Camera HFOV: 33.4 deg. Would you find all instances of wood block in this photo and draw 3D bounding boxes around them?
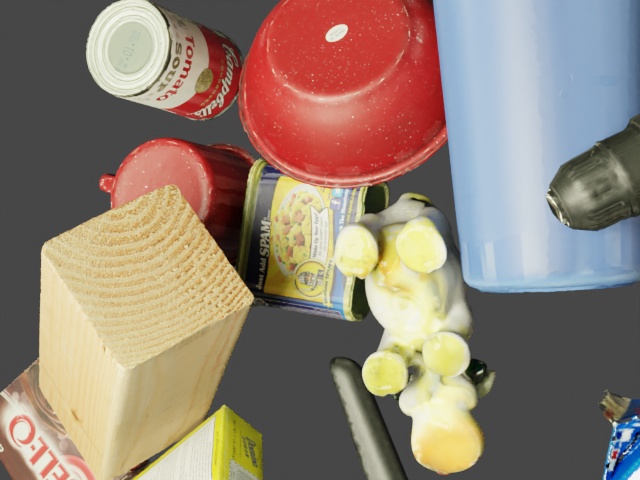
[{"bbox_3d":[-0.119,0.067,0.678,0.091,0.090,0.206,53,151,16],"label":"wood block"}]

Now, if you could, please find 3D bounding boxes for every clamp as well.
[{"bbox_3d":[0.040,0.202,0.695,0.210,0.036,0.165,41,105,20],"label":"clamp"}]

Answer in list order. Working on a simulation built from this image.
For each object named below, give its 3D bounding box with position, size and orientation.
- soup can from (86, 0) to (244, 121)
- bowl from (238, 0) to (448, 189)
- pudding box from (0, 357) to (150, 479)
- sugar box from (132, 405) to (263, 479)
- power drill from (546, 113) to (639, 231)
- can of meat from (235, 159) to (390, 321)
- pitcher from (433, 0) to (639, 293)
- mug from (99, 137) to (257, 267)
[{"bbox_3d":[-0.106,-0.124,0.741,0.069,0.102,0.068,-1,87,24],"label":"soup can"},{"bbox_3d":[0.017,-0.117,0.686,0.162,0.055,0.162,-6,66,13],"label":"bowl"},{"bbox_3d":[-0.193,0.150,0.798,0.090,0.039,0.113,-40,73,16],"label":"pudding box"},{"bbox_3d":[-0.114,0.201,0.733,0.048,0.093,0.176,41,110,-21],"label":"sugar box"},{"bbox_3d":[0.229,0.001,0.522,0.184,0.057,0.188,-28,73,4],"label":"power drill"},{"bbox_3d":[-0.005,0.001,0.716,0.084,0.057,0.102,8,90,22],"label":"can of meat"},{"bbox_3d":[0.143,-0.093,0.627,0.149,0.144,0.243,-4,89,35],"label":"pitcher"},{"bbox_3d":[-0.101,-0.029,0.745,0.117,0.081,0.093,17,94,23],"label":"mug"}]
